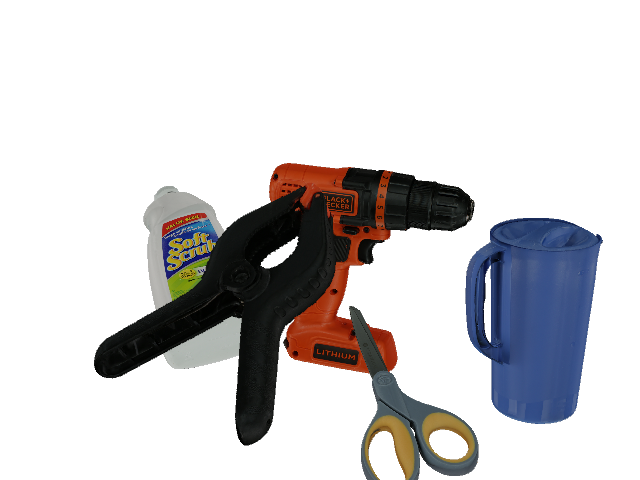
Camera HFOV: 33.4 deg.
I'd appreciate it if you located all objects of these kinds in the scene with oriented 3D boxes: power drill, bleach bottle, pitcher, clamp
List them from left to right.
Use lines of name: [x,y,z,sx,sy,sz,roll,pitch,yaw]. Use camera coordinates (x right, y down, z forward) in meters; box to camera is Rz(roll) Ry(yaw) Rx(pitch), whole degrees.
bleach bottle: [-0.140,0.023,1.107,0.102,0.068,0.251,-13,38,-15]
clamp: [-0.037,0.039,0.621,0.120,0.171,0.039,31,-23,29]
power drill: [0.041,0.025,0.975,0.184,0.188,0.057,9,18,14]
pitcher: [0.263,0.101,1.326,0.149,0.243,0.144,6,19,18]

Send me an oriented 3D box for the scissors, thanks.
scissors: [0.070,0.118,0.835,0.096,0.016,0.201,-2,39,4]
